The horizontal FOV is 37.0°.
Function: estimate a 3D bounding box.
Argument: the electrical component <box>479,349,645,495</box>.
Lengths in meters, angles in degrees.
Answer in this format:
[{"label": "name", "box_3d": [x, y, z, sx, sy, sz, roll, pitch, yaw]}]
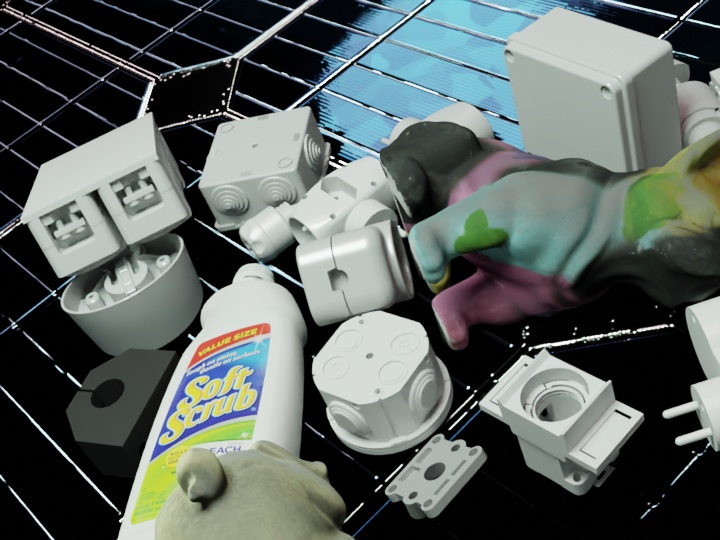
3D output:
[{"label": "electrical component", "box_3d": [0.112, 0.085, 0.589, 0.042, 0.063, 0.081, -43, 44, -21]}]

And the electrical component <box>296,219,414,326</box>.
[{"label": "electrical component", "box_3d": [0.000, 0.000, 0.713, 0.059, 0.053, 0.095, -15, 3, 10]}]

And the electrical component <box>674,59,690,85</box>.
[{"label": "electrical component", "box_3d": [0.210, -0.148, 0.808, 0.043, 0.043, 0.081, -35, 42, -13]}]

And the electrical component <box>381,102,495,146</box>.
[{"label": "electrical component", "box_3d": [0.049, -0.094, 0.826, 0.077, 0.043, 0.079, -41, 43, -19]}]

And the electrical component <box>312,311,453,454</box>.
[{"label": "electrical component", "box_3d": [0.013, 0.069, 0.662, 0.080, 0.051, 0.080, -13, 42, 12]}]

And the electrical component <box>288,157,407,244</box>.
[{"label": "electrical component", "box_3d": [0.001, -0.037, 0.787, 0.077, 0.043, 0.079, -39, 49, -18]}]

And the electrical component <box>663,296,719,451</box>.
[{"label": "electrical component", "box_3d": [0.199, 0.073, 0.569, 0.074, 0.052, 0.138, -19, 41, 6]}]

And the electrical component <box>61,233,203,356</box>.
[{"label": "electrical component", "box_3d": [-0.167, 0.015, 0.796, 0.099, 0.064, 0.099, -13, 42, 12]}]

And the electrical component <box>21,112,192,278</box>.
[{"label": "electrical component", "box_3d": [-0.198, -0.061, 0.855, 0.105, 0.060, 0.186, -26, 21, -3]}]

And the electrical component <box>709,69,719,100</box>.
[{"label": "electrical component", "box_3d": [0.281, -0.123, 0.746, 0.055, 0.048, 0.066, -21, 34, 10]}]

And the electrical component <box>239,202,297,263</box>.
[{"label": "electrical component", "box_3d": [-0.060, -0.035, 0.818, 0.061, 0.035, 0.035, -37, 42, -12]}]

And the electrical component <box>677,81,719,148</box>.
[{"label": "electrical component", "box_3d": [0.236, -0.097, 0.743, 0.040, 0.040, 0.078, -18, 41, 7]}]

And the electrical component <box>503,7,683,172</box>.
[{"label": "electrical component", "box_3d": [0.162, -0.113, 0.743, 0.056, 0.108, 0.109, -37, 42, -18]}]

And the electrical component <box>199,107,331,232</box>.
[{"label": "electrical component", "box_3d": [-0.077, -0.083, 0.869, 0.100, 0.048, 0.099, -9, 43, 17]}]
